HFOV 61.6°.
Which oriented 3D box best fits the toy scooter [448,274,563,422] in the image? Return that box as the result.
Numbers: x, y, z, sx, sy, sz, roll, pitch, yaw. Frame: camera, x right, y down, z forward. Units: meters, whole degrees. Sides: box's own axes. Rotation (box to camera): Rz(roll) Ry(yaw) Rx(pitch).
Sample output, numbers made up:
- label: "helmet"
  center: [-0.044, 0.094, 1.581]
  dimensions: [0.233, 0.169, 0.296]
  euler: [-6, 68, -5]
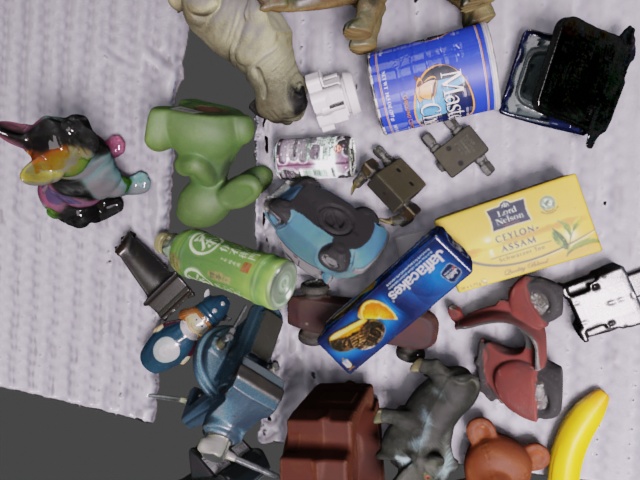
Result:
- label: "toy scooter"
  center: [0.228, 0.131, 0.665]
  dimensions: [0.135, 0.075, 0.183]
  euler: [0, 100, 27]

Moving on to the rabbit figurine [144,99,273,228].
- label: "rabbit figurine"
  center: [-0.146, -0.096, 0.742]
  dimensions: [0.159, 0.121, 0.170]
  euler: [11, 114, 6]

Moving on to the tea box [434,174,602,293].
- label: "tea box"
  center: [0.236, -0.008, 0.657]
  dimensions: [0.170, 0.068, 0.098]
  euler: [-21, 90, 16]

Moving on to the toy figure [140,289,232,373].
- label: "toy figure"
  center: [-0.193, 0.135, 0.783]
  dimensions: [0.154, 0.058, 0.064]
  euler: [-39, 123, 12]

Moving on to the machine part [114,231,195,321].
- label: "machine part"
  center: [-0.253, 0.050, 0.801]
  dimensions: [0.084, 0.039, 0.139]
  euler: [-41, 85, 19]

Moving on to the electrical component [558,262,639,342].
- label: "electrical component"
  center: [0.356, 0.067, 0.643]
  dimensions: [0.119, 0.048, 0.074]
  euler: [-20, 89, 16]

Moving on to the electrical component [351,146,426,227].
- label: "electrical component"
  center: [0.089, -0.066, 0.693]
  dimensions: [0.102, 0.078, 0.045]
  euler: [43, 137, 3]

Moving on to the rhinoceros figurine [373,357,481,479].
- label: "rhinoceros figurine"
  center: [0.131, 0.239, 0.670]
  dimensions: [0.112, 0.073, 0.190]
  euler: [28, 87, 33]

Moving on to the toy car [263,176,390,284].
- label: "toy car"
  center: [-0.001, -0.002, 0.699]
  dimensions: [0.162, 0.109, 0.102]
  euler: [31, 136, 8]

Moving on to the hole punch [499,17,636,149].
- label: "hole punch"
  center: [0.286, -0.187, 0.633]
  dimensions: [0.116, 0.092, 0.142]
  euler: [14, 95, -18]

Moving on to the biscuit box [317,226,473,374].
- label: "biscuit box"
  center: [0.088, 0.071, 0.641]
  dimensions: [0.063, 0.059, 0.202]
  euler: [45, 110, 0]

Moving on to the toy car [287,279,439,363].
- label: "toy car"
  center: [0.056, 0.104, 0.718]
  dimensions: [0.202, 0.053, 0.089]
  euler: [6, 110, 14]

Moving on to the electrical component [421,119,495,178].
- label: "electrical component"
  center: [0.178, -0.111, 0.688]
  dimensions: [0.063, 0.021, 0.094]
  euler: [-40, 85, 14]

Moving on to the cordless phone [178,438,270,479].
- label: "cordless phone"
  center: [-0.163, 0.367, 0.741]
  dimensions: [0.089, 0.146, 0.184]
  euler: [34, 99, 17]

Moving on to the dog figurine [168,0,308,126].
- label: "dog figurine"
  center: [-0.105, -0.244, 0.700]
  dimensions: [0.172, 0.121, 0.190]
  euler: [-2, 94, 14]

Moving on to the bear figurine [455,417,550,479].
- label: "bear figurine"
  center: [0.201, 0.333, 0.661]
  dimensions: [0.120, 0.132, 0.195]
  euler: [27, 106, 5]

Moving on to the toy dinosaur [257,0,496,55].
- label: "toy dinosaur"
  center: [0.149, -0.352, 0.627]
  dimensions: [0.472, 0.105, 0.198]
  euler: [-14, 92, -1]

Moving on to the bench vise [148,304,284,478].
- label: "bench vise"
  center: [-0.127, 0.202, 0.715]
  dimensions: [0.129, 0.224, 0.240]
  euler: [28, 134, -25]

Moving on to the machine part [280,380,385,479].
- label: "machine part"
  center: [0.020, 0.290, 0.663]
  dimensions: [0.087, 0.201, 0.201]
  euler: [-5, 93, 16]

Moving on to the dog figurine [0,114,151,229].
- label: "dog figurine"
  center: [-0.349, -0.092, 0.723]
  dimensions: [0.191, 0.219, 0.108]
  euler: [-31, 83, 13]
